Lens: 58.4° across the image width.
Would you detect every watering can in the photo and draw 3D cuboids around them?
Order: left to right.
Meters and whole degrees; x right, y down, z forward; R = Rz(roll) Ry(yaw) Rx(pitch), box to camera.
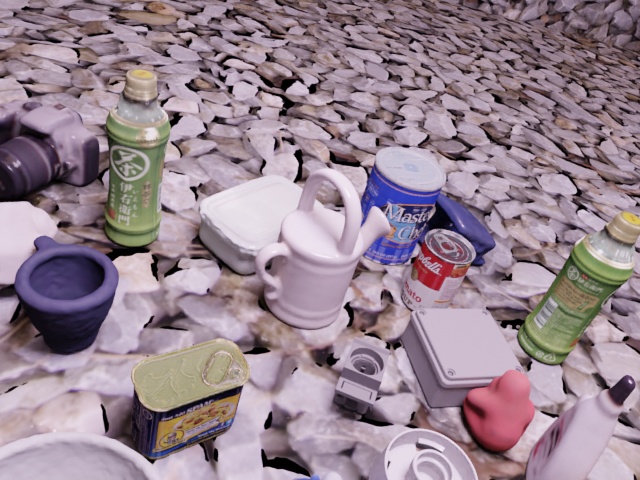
[{"bbox_3d":[0.005,0.001,0.678,0.100,0.194,0.173,32,39,19],"label":"watering can"}]

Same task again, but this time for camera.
[{"bbox_3d":[-0.386,-0.123,0.753,0.143,0.101,0.137,23,37,8],"label":"camera"}]

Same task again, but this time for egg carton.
[{"bbox_3d":[-0.363,0.012,0.618,0.151,0.069,0.107,-6,43,-28],"label":"egg carton"}]

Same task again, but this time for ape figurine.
[{"bbox_3d":[0.200,0.177,0.619,0.077,0.092,0.076,22,37,6],"label":"ape figurine"}]

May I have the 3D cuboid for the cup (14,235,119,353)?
[{"bbox_3d":[-0.260,0.059,0.579,0.092,0.095,0.117,-20,51,-39],"label":"cup"}]

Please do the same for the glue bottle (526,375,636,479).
[{"bbox_3d":[0.256,0.189,0.560,0.037,0.173,0.078,24,37,9],"label":"glue bottle"}]

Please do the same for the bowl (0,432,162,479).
[{"bbox_3d":[-0.192,0.228,0.408,0.167,0.075,0.167,11,37,-8],"label":"bowl"}]

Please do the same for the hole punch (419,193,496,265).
[{"bbox_3d":[0.211,-0.022,0.877,0.101,0.091,0.108,-4,42,-26],"label":"hole punch"}]

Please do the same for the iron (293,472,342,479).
[{"bbox_3d":[0.010,0.258,0.398,0.119,0.141,0.258,5,39,-16],"label":"iron"}]
